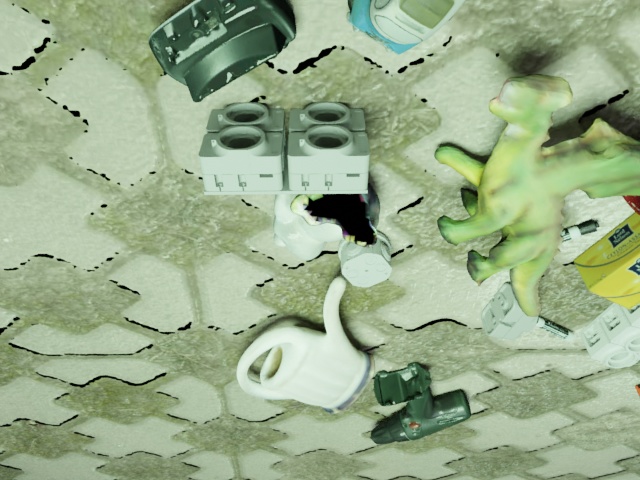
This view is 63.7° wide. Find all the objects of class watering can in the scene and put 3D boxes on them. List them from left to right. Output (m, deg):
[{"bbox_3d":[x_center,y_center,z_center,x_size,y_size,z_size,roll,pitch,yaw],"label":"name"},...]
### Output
[{"bbox_3d":[0.003,0.199,0.891,0.223,0.106,0.342,27,127,-25],"label":"watering can"}]

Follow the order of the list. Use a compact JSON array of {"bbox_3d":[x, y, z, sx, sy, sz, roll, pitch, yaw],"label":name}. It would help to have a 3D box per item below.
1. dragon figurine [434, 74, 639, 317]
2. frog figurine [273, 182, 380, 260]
[{"bbox_3d":[0.289,-0.039,0.631,0.240,0.125,0.404,-19,131,36],"label":"dragon figurine"},{"bbox_3d":[0.002,-0.035,0.702,0.137,0.124,0.158,6,169,-18],"label":"frog figurine"}]
